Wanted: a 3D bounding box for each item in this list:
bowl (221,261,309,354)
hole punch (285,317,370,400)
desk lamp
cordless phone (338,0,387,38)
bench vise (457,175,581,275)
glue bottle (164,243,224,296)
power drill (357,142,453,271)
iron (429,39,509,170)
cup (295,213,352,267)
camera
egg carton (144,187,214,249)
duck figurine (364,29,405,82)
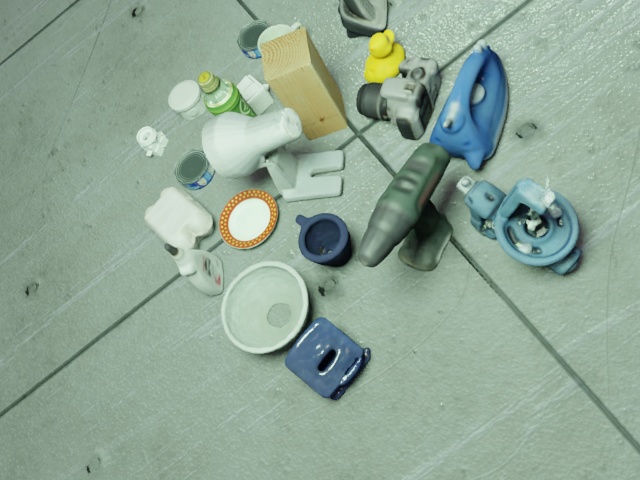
[{"bbox_3d":[-0.086,0.126,1.019,0.167,0.075,0.167,-8,65,19],"label":"bowl"},{"bbox_3d":[0.014,0.194,0.940,0.100,0.091,0.109,35,84,30],"label":"hole punch"},{"bbox_3d":[-0.083,-0.163,1.061,0.202,0.214,0.118,-5,66,20],"label":"desk lamp"},{"bbox_3d":[0.072,-0.521,1.170,0.094,0.185,0.147,-9,65,19],"label":"cordless phone"},{"bbox_3d":[0.286,-0.038,0.856,0.206,0.220,0.121,18,76,27],"label":"bench vise"},{"bbox_3d":[-0.234,0.044,1.056,0.037,0.173,0.078,-18,63,14],"label":"glue bottle"},{"bbox_3d":[0.147,-0.029,0.915,0.075,0.209,0.230,20,77,28],"label":"power drill"},{"bbox_3d":[0.265,-0.261,1.006,0.118,0.142,0.258,14,74,26],"label":"iron"},{"bbox_3d":[0.009,0.004,1.022,0.117,0.095,0.092,38,85,30],"label":"cup"},{"bbox_3d":[0.144,-0.280,1.087,0.136,0.101,0.143,14,74,26],"label":"camera"},{"bbox_3d":[-0.288,-0.041,1.174,0.150,0.070,0.107,37,85,30],"label":"egg carton"},{"bbox_3d":[0.121,-0.370,1.143,0.077,0.086,0.104,30,81,29],"label":"duck figurine"}]
